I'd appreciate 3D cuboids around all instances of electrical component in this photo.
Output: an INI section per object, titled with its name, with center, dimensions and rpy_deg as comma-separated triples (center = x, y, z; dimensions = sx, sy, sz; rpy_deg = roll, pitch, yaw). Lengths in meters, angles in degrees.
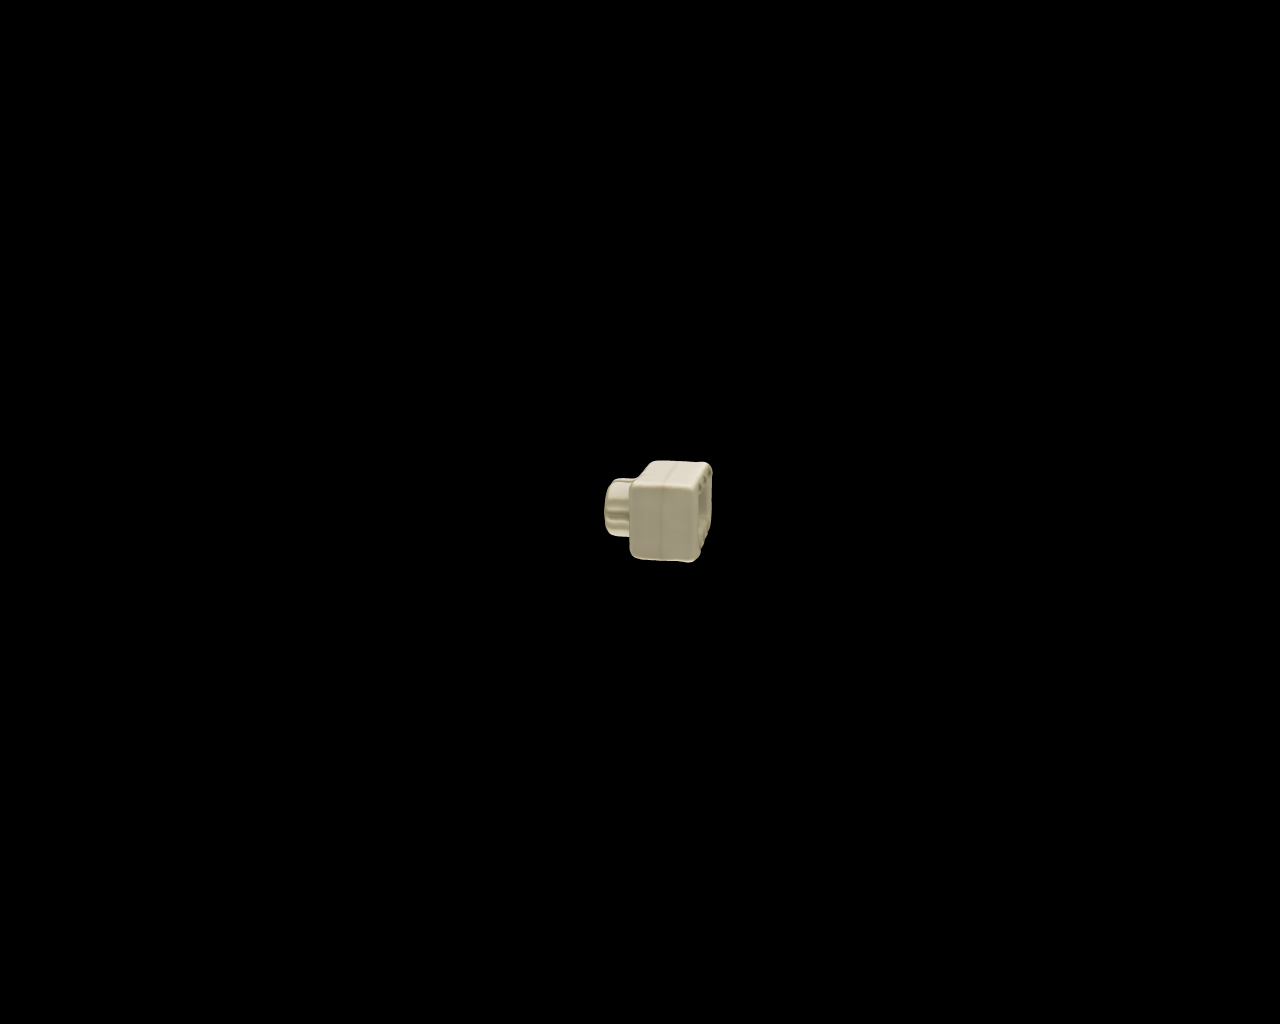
[electrical component]
center = 0.001, -0.003, 0.650
dimensions = 0.077, 0.047, 0.066
rpy_deg = 3, 16, 11
